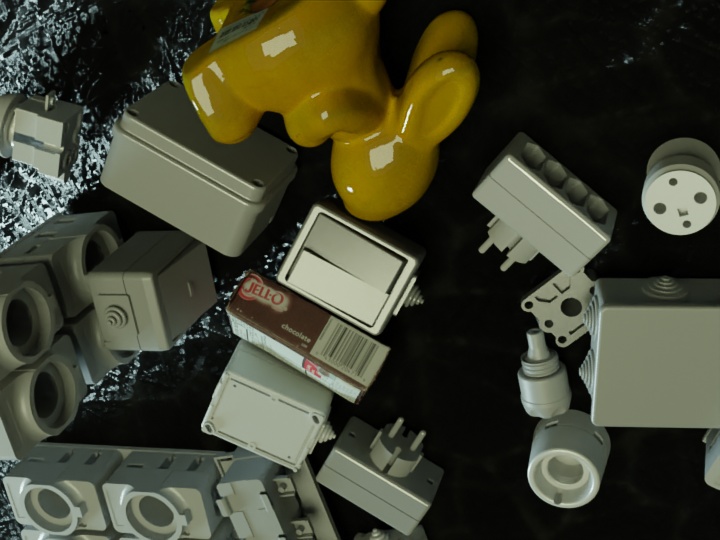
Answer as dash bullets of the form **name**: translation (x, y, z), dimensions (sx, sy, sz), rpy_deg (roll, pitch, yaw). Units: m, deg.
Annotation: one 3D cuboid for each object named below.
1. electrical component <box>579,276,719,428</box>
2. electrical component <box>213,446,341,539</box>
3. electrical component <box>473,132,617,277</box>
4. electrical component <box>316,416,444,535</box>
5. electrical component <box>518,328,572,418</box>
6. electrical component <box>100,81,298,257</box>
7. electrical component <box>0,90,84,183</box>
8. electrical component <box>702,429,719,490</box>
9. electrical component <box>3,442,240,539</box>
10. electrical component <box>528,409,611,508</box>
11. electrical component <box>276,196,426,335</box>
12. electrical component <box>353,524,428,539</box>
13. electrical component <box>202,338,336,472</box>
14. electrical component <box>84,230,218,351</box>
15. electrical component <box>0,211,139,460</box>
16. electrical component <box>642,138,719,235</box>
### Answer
- **electrical component**: translation (0.194, 0.052, 0.694), dimensions (0.100, 0.048, 0.099), rpy_deg (0, 116, 5)
- **electrical component**: translation (-0.066, 0.202, 0.858), dimensions (0.079, 0.063, 0.121), rpy_deg (-11, 111, 23)
- **electrical component**: translation (0.108, -0.030, 0.694), dimensions (0.083, 0.047, 0.075), rpy_deg (39, 122, -3)
- **electrical component**: translation (0.023, 0.141, 0.807), dimensions (0.083, 0.047, 0.075), rpy_deg (31, 121, 3)
- **electrical component**: translation (0.126, 0.070, 0.744), dimensions (0.035, 0.035, 0.061), rpy_deg (-5, 111, 21)
- **electrical component**: translation (-0.107, -0.071, 0.730), dimensions (0.113, 0.078, 0.057), rpy_deg (30, 124, 3)
- **electrical component**: translation (-0.236, -0.100, 0.779), dimensions (0.055, 0.048, 0.066), rpy_deg (16, 119, 2)
- **electrical component**: translation (0.305, 0.076, 0.670), dimensions (0.105, 0.060, 0.186), rpy_deg (24, 120, 6)
- **electrical component**: translation (-0.199, 0.210, 0.910), dimensions (0.186, 0.060, 0.105), rpy_deg (-1, 115, 19)
- **electrical component**: translation (0.147, 0.134, 0.761), dimensions (0.055, 0.047, 0.055), rpy_deg (8, 117, 15)
- **electrical component**: translation (0.000, 0.000, 0.728), dimensions (0.096, 0.061, 0.061), rpy_deg (29, 102, 3)
- **electrical component**: translation (0.026, 0.250, 0.851), dimensions (0.062, 0.061, 0.096), rpy_deg (-13, 110, 24)
- **electrical component**: translation (-0.061, 0.101, 0.812), dimensions (0.096, 0.061, 0.061), rpy_deg (24, 121, -3)
- **electrical component**: translation (-0.150, 0.017, 0.777), dimensions (0.061, 0.096, 0.061), rpy_deg (0, 115, 19)
- **electrical component**: translation (-0.223, 0.040, 0.761), dimensions (0.060, 0.186, 0.105), rpy_deg (-4, 114, 21)
- **electrical component**: translation (0.194, -0.050, 0.649), dimensions (0.045, 0.055, 0.045), rpy_deg (8, 117, 15)
